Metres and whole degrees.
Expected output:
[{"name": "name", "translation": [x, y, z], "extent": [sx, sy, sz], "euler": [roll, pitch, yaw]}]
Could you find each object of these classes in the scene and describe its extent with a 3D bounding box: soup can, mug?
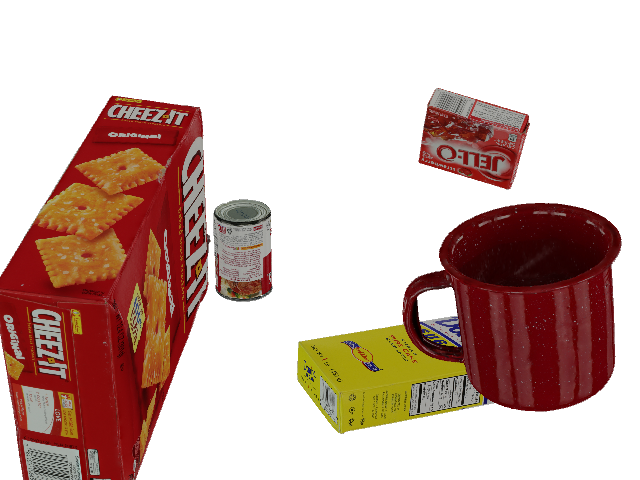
[{"name": "soup can", "translation": [-0.091, 0.011, 1.250], "extent": [0.068, 0.102, 0.068], "euler": [0, 25, 0]}, {"name": "mug", "translation": [0.103, 0.038, 0.573], "extent": [0.117, 0.081, 0.093], "euler": [-8, 28, 6]}]

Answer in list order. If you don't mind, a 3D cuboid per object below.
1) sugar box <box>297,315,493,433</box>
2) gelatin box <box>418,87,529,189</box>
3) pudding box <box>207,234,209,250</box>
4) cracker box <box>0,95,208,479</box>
[{"name": "sugar box", "translation": [0.078, 0.108, 0.899], "extent": [0.176, 0.048, 0.093], "euler": [-10, 26, -20]}, {"name": "gelatin box", "translation": [0.136, -0.090, 0.953], "extent": [0.089, 0.030, 0.073], "euler": [19, -37, 12]}, {"name": "pudding box", "translation": [-0.170, 0.004, 0.951], "extent": [0.114, 0.039, 0.089], "euler": [24, 33, 22]}, {"name": "cracker box", "translation": [-0.125, 0.032, 0.670], "extent": [0.072, 0.164, 0.213], "euler": [7, 36, 5]}]
